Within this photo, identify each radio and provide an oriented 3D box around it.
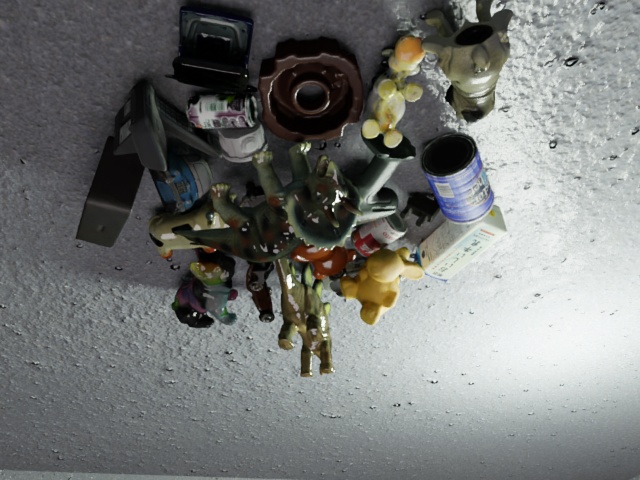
[{"bbox_3d":[-0.365,-0.078,0.937,0.073,0.131,0.229,19,157,-24],"label":"radio"}]

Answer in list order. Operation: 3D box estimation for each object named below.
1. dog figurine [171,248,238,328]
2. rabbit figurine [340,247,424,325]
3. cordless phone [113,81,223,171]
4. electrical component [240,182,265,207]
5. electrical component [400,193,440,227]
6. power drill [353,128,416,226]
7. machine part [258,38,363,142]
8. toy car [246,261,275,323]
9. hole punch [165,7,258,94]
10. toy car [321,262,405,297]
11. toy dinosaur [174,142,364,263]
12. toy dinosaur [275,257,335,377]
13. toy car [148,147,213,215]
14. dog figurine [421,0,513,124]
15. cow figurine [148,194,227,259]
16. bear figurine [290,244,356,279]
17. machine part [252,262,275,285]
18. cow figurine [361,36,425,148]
[{"bbox_3d":[-0.272,0.098,1.224,0.192,0.108,0.219,-6,136,9],"label":"dog figurine"},{"bbox_3d":[0.135,0.079,1.118,0.162,0.122,0.173,-21,147,-14],"label":"rabbit figurine"},{"bbox_3d":[-0.233,-0.160,0.876,0.184,0.147,0.089,27,120,-38],"label":"cordless phone"},{"bbox_3d":[-0.116,-0.070,1.066,0.078,0.045,0.102,-5,141,6],"label":"electrical component"},{"bbox_3d":[0.203,-0.066,1.067,0.063,0.094,0.021,30,147,21],"label":"electrical component"},{"bbox_3d":[0.068,-0.098,0.966,0.232,0.086,0.207,-5,135,-35],"label":"power drill"},{"bbox_3d":[-0.015,-0.237,0.858,0.179,0.056,0.179,-2,140,-1],"label":"machine part"},{"bbox_3d":[-0.143,0.114,1.255,0.053,0.089,0.201,-8,142,2],"label":"toy car"},{"bbox_3d":[-0.157,-0.275,0.793,0.142,0.092,0.116,3,177,-12],"label":"hole punch"},{"bbox_3d":[0.102,0.081,1.252,0.202,0.056,0.073,-12,134,10],"label":"toy car"},{"bbox_3d":[-0.085,-0.031,0.907,0.405,0.192,0.131,-33,167,36],"label":"toy dinosaur"},{"bbox_3d":[-0.040,0.160,1.228,0.105,0.199,0.470,-9,133,7],"label":"toy dinosaur"},{"bbox_3d":[-0.243,-0.112,0.949,0.103,0.162,0.109,-25,112,-17],"label":"toy car"},{"bbox_3d":[0.230,-0.232,0.788,0.121,0.172,0.190,-6,135,23],"label":"dog figurine"},{"bbox_3d":[-0.251,-0.031,1.084,0.195,0.085,0.127,-7,146,8],"label":"cow figurine"},{"bbox_3d":[-0.001,0.000,1.122,0.120,0.132,0.195,-30,161,6],"label":"bear figurine"},{"bbox_3d":[-0.121,0.021,1.145,0.039,0.084,0.138,8,119,21],"label":"machine part"},{"bbox_3d":[0.116,-0.240,0.843,0.068,0.098,0.167,15,119,-11],"label":"cow figurine"}]
